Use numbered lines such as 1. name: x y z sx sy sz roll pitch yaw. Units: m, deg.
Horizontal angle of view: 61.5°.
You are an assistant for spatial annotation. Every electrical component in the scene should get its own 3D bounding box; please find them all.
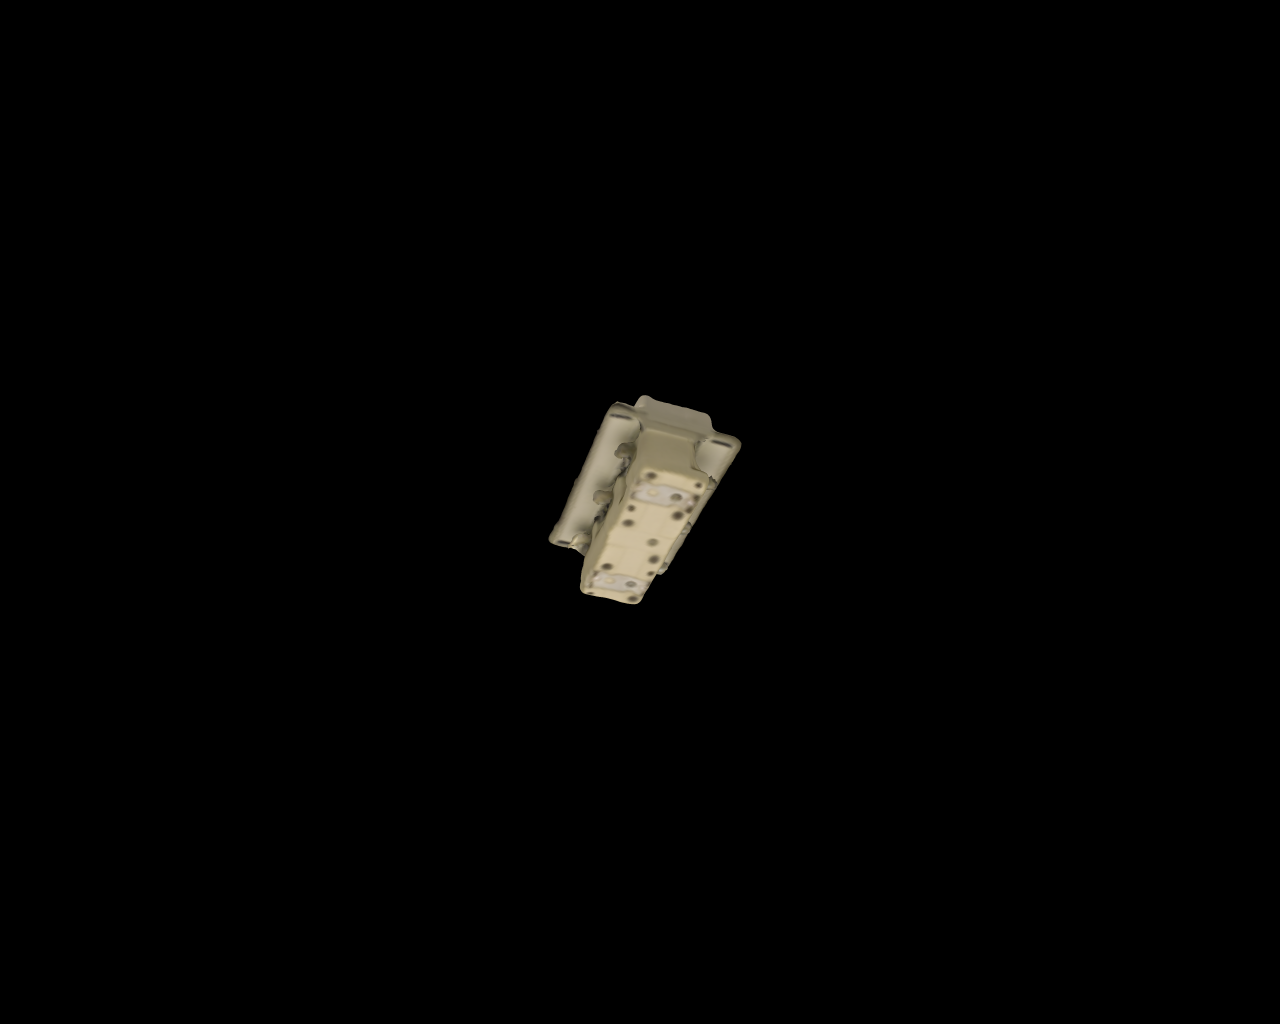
1. electrical component: 0.001 -0.003 0.650 0.079 0.063 0.121 15 -46 -15
